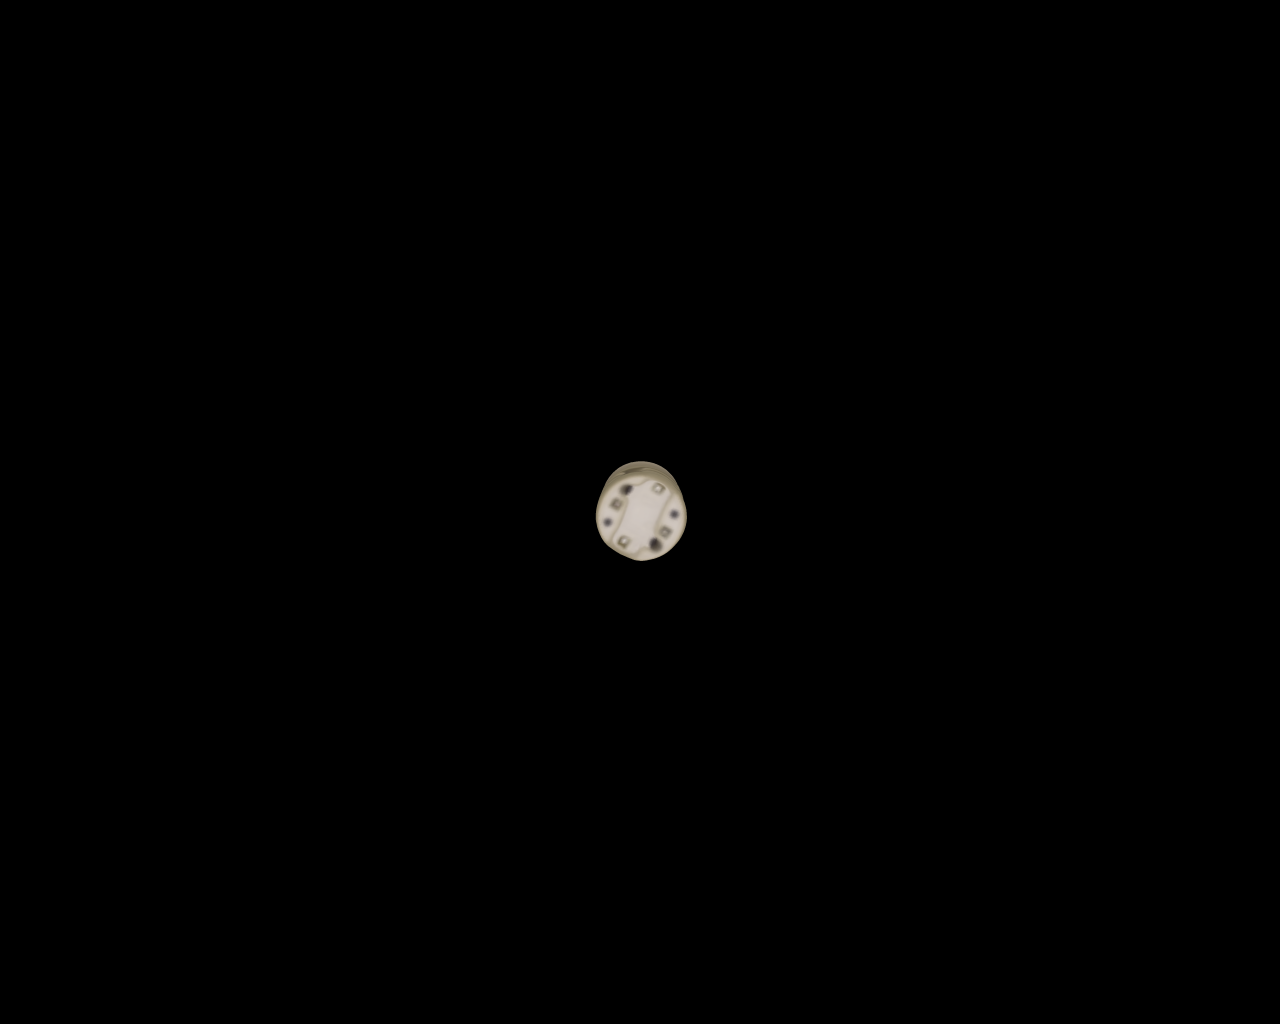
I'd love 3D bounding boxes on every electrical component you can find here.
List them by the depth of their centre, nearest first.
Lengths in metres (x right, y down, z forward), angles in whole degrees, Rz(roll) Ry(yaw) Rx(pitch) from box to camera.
[{"bbox_3d":[0.001,-0.003,0.650,0.055,0.055,0.047,0,16,0],"label":"electrical component"}]
